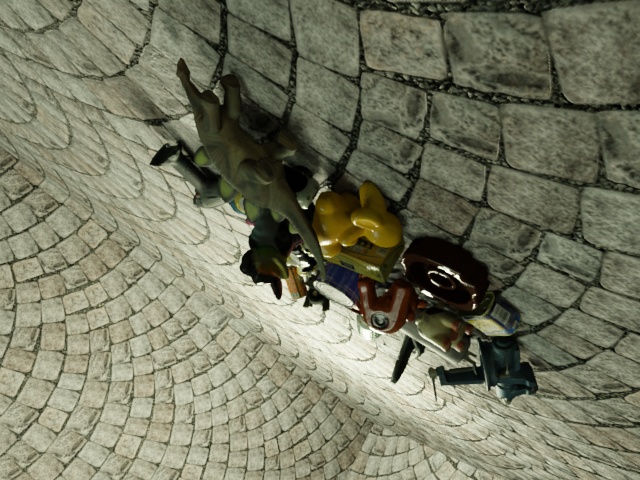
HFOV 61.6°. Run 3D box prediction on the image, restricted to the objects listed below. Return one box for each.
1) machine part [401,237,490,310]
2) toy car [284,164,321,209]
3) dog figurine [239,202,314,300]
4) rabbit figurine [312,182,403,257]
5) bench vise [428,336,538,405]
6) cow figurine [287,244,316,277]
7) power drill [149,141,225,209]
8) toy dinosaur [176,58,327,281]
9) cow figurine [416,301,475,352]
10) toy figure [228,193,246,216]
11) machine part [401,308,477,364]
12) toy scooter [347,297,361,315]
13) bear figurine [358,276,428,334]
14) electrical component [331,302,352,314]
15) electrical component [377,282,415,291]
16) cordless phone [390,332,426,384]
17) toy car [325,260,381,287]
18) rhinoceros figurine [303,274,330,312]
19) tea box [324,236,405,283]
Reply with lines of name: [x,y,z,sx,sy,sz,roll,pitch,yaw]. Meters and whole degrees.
machine part: [0.243,0.064,1.048,0.179,0.056,0.179,30,160,12]
toy car: [-0.095,-0.125,1.084,0.202,0.073,0.056,24,158,22]
dog figurine: [-0.077,0.011,1.101,0.191,0.219,0.108,0,142,-23]
rabbit figurine: [0.076,-0.041,1.016,0.173,0.122,0.162,17,149,4]
bench vise: [0.379,0.313,1.266,0.241,0.129,0.223,-10,138,11]
cow figurine: [-0.042,0.044,1.423,0.098,0.068,0.167,12,154,32]
power drill: [-0.329,-0.153,1.371,0.232,0.086,0.207,3,141,52]
toy dinosaur: [-0.117,-0.124,0.963,0.471,0.105,0.198,53,151,0]
cow figurine: [0.267,0.187,1.181,0.127,0.085,0.194,30,-173,31]
toy figure: [-0.161,-0.099,1.242,0.082,0.089,0.180,9,180,-23]
machine part: [0.288,0.236,1.353,0.243,0.079,0.079,31,160,4]
toy scooter: [0.099,0.154,1.456,0.135,0.075,0.183,22,163,30]
bear figurine: [0.166,0.124,1.175,0.120,0.196,0.131,8,108,26]
electrical component: [0.073,0.178,1.587,0.075,0.048,0.119,32,159,4]
electrical component: [0.188,0.126,1.300,0.094,0.021,0.063,3,149,24]
cordless phone: [0.232,0.314,1.463,0.089,0.184,0.146,26,159,7]
toy car: [0.071,0.075,1.341,0.202,0.053,0.089,10,147,50]
rhinoceros figurine: [-0.003,0.148,1.554,0.073,0.112,0.190,12,169,8]
tea box: [0.077,0.008,1.106,0.170,0.098,0.068,23,157,30]
